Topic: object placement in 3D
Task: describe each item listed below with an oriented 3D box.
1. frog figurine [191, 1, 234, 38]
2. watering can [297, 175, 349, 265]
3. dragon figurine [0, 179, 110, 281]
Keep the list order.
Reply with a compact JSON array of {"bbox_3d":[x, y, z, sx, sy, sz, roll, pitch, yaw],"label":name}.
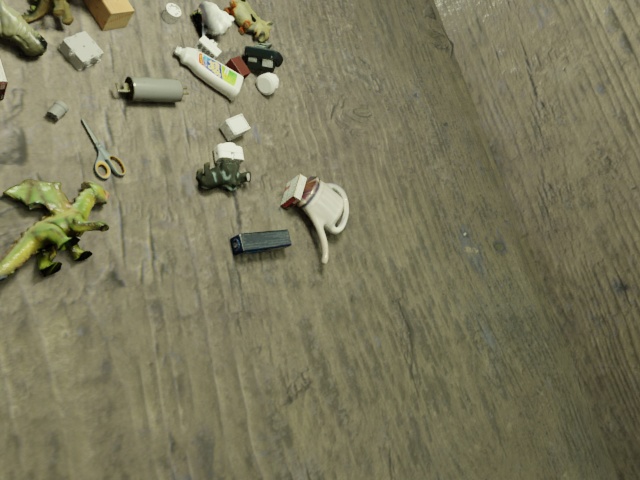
[{"bbox_3d":[-0.381,-0.823,1.916,0.161,0.120,0.139,-21,65,-32],"label":"frog figurine"},{"bbox_3d":[0.006,-0.095,1.890,0.222,0.102,0.356,39,47,-21],"label":"watering can"},{"bbox_3d":[-0.706,-0.047,1.305,0.245,0.120,0.416,49,43,12],"label":"dragon figurine"}]
